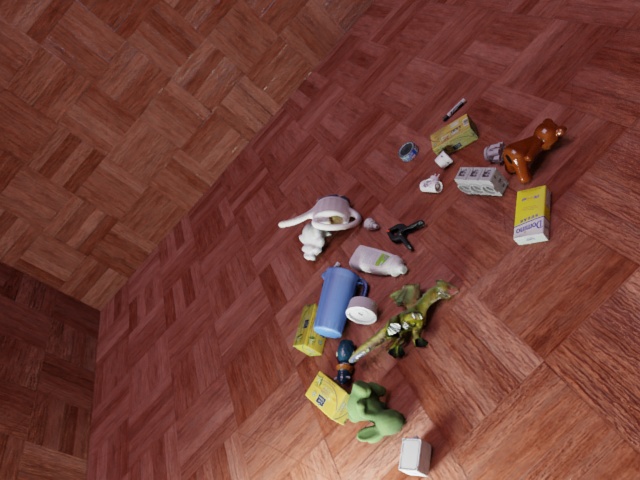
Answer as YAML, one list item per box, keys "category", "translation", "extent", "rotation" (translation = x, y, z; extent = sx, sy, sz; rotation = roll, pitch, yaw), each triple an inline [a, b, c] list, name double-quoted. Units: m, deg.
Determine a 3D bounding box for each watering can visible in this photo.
- category: "watering can"
  translation: [0.007, -0.111, 2.214]
  extent: [0.347, 0.102, 0.229]
  rotation: [2, 32, 6]

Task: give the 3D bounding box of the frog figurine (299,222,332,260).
- category: "frog figurine"
  translation: [-0.038, 0.004, 2.253]
  extent: [0.138, 0.120, 0.162]
  rotation: [16, 58, 36]

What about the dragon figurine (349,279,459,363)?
- category: "dragon figurine"
  translation: [0.265, 0.245, 1.682]
  extent: [0.406, 0.121, 0.248]
  rotation: [-29, 22, 29]
